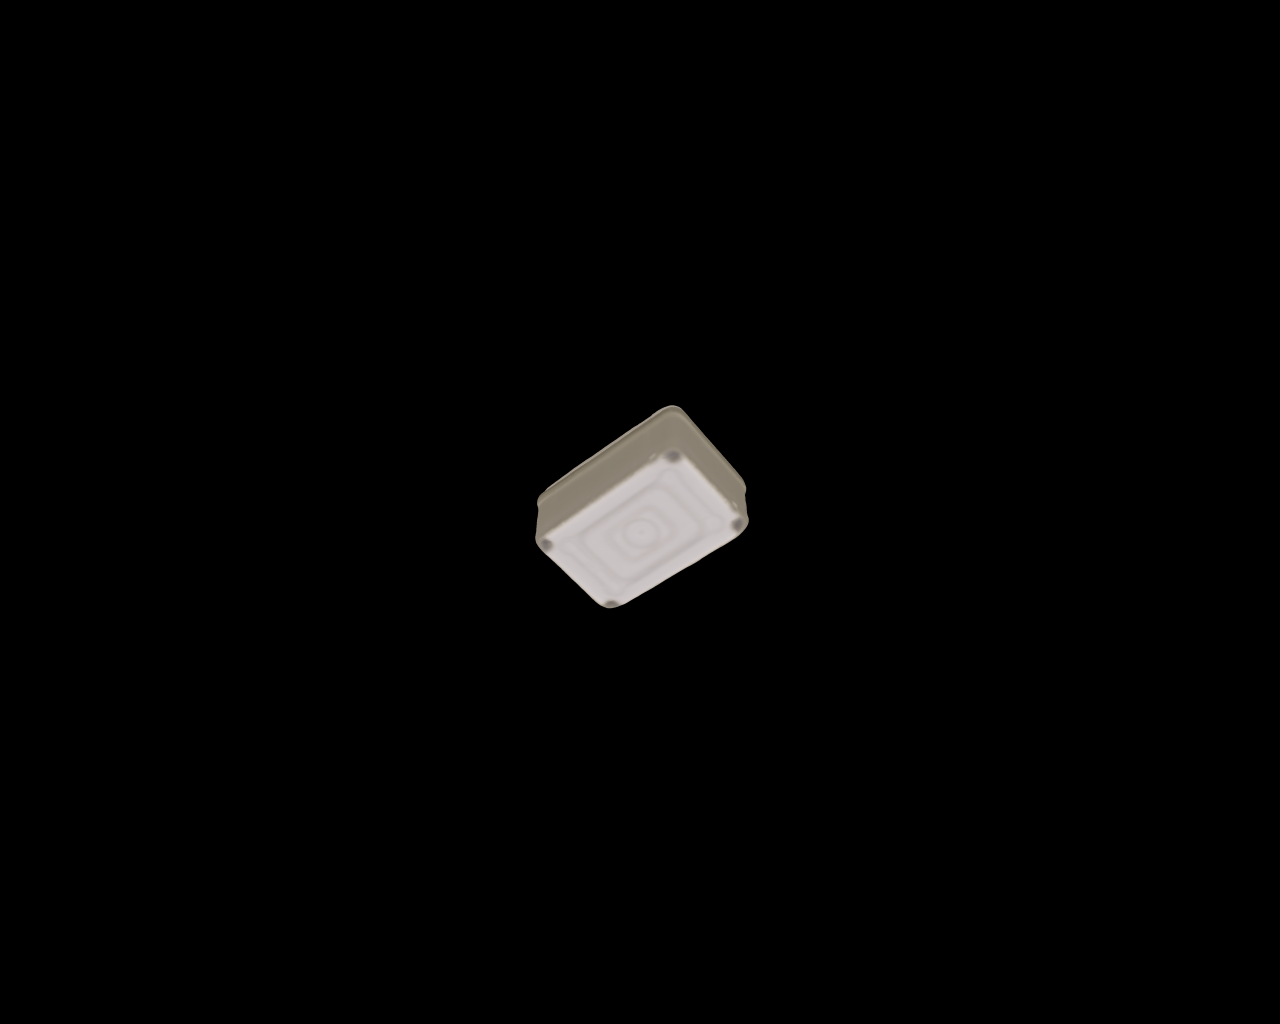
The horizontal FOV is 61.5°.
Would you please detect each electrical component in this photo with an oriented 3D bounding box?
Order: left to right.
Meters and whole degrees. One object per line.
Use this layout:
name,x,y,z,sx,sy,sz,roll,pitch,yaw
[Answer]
electrical component,0.001,-0.003,0.650,0.113,0.078,0.057,-33,29,21
